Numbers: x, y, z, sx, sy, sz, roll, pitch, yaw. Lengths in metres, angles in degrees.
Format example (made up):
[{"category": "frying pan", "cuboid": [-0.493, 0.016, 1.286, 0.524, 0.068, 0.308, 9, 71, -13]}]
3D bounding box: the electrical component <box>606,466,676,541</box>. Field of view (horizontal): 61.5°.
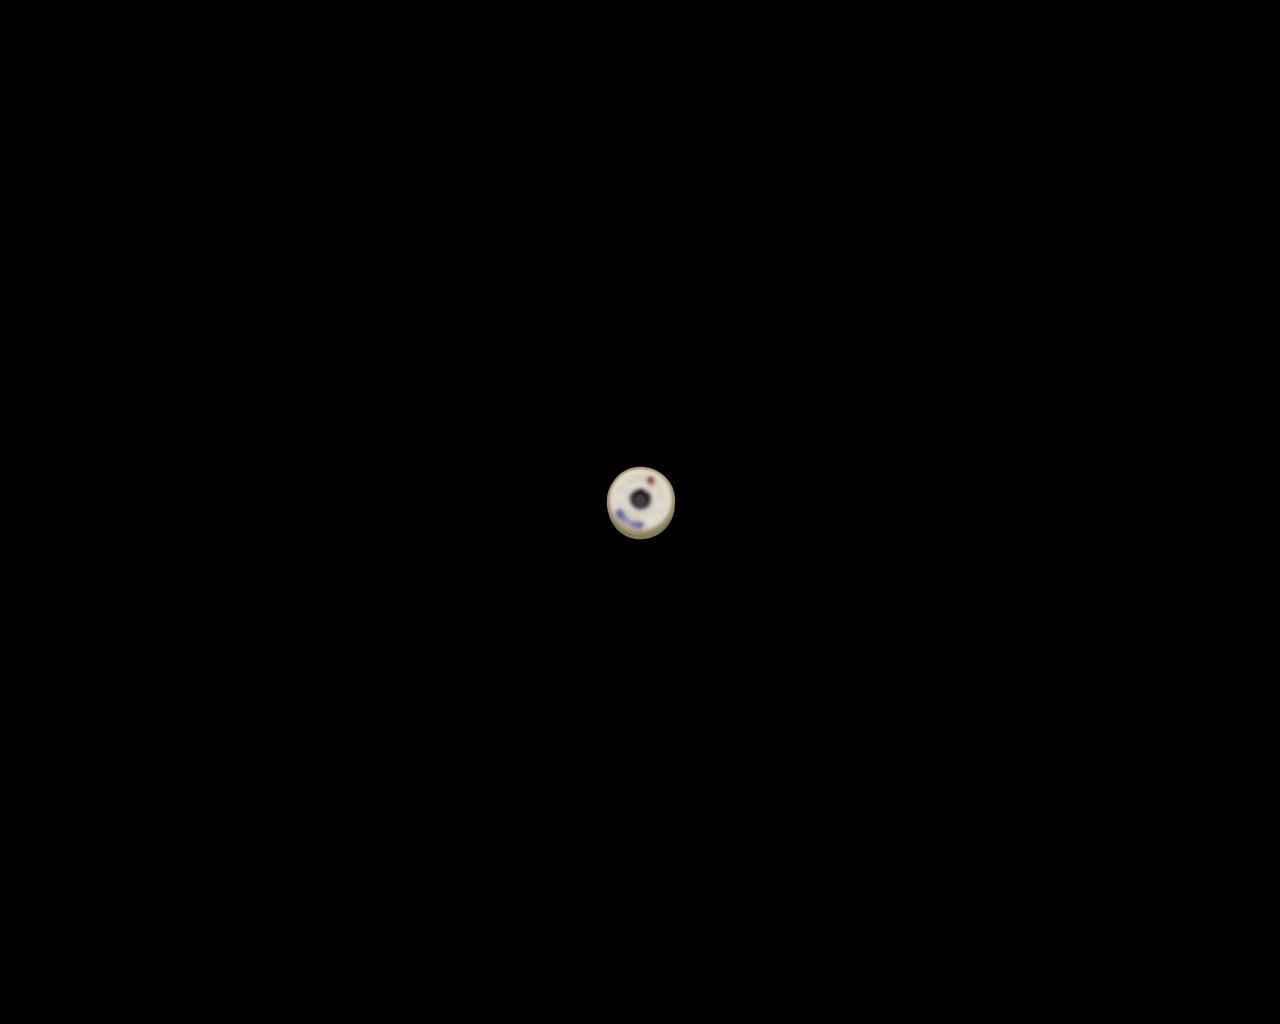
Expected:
[{"category": "electrical component", "cuboid": [0.001, -0.003, 0.650, 0.040, 0.040, 0.078, 0, -9, 0]}]
